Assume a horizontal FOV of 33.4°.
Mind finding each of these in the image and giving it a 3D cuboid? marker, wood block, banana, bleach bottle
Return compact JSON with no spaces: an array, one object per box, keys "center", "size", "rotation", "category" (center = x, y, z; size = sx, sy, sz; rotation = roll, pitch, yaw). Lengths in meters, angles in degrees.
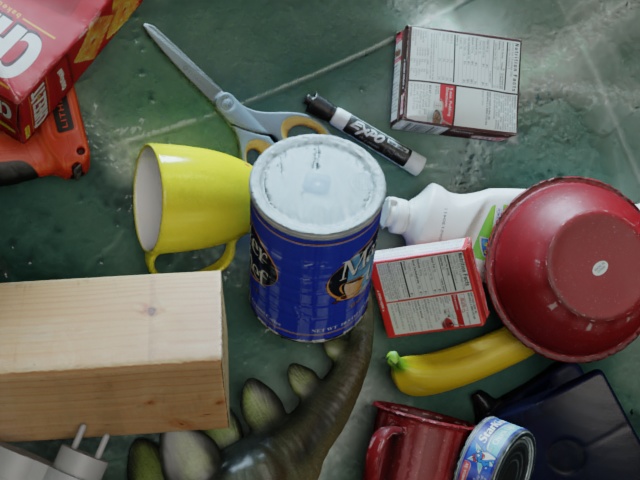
[{"center":[0.039,-0.094,0.943],"size":[0.121,0.020,0.020],"rotation":[30,79,-10],"category":"marker"},{"center":[-0.174,0.088,0.804],"size":[0.206,0.090,0.091],"rotation":[-3,48,-2],"category":"wood block"},{"center":[0.138,0.100,0.927],"size":[0.197,0.070,0.037],"rotation":[-14,68,-24],"category":"banana"},{"center":[0.178,-0.007,0.949],"size":[0.250,0.068,0.102],"rotation":[12,80,-10],"category":"bleach bottle"}]

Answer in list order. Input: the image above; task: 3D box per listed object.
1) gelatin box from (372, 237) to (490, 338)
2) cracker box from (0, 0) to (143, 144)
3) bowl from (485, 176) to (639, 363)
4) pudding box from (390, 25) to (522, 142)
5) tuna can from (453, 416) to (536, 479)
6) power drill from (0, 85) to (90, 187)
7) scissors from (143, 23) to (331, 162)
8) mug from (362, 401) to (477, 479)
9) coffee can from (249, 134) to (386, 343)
[{"center":[0.093,0.040,0.908],"size":[0.089,0.030,0.073],"rotation":[-10,110,19],"category":"gelatin box"},{"center":[-0.233,-0.206,0.823],"size":[0.164,0.072,0.213],"rotation":[32,65,3],"category":"cracker box"},{"center":[0.223,0.023,0.893],"size":[0.162,0.055,0.162],"rotation":[1,85,-9],"category":"bowl"},{"center":[0.123,-0.140,0.958],"size":[0.113,0.039,0.090],"rotation":[6,84,-15],"category":"pudding box"},{"center":[0.144,0.191,0.875],"size":[0.085,0.034,0.086],"rotation":[-28,126,-47],"category":"tuna can"},{"center":[-0.287,-0.098,0.847],"size":[0.187,0.057,0.184],"rotation":[-15,87,-13],"category":"power drill"},{"center":[-0.061,-0.120,0.923],"size":[0.096,0.016,0.202],"rotation":[-31,93,-16],"category":"scissors"},{"center":[0.074,0.184,0.885],"size":[0.117,0.093,0.081],"rotation":[18,85,-55],"category":"mug"},{"center":[-0.006,0.001,0.845],"size":[0.103,0.140,0.103],"rotation":[2,51,-3],"category":"coffee can"}]
